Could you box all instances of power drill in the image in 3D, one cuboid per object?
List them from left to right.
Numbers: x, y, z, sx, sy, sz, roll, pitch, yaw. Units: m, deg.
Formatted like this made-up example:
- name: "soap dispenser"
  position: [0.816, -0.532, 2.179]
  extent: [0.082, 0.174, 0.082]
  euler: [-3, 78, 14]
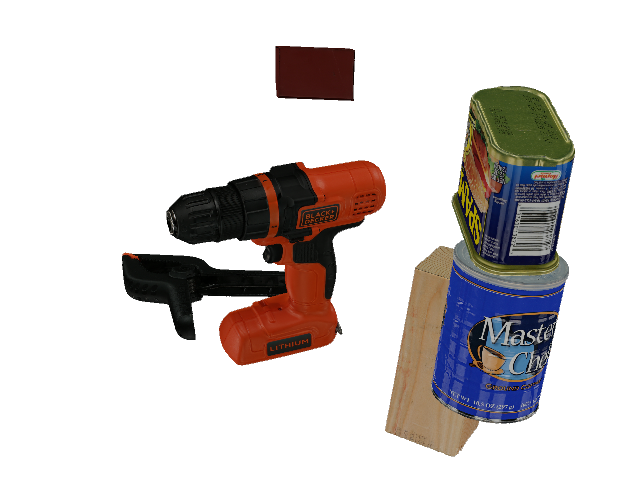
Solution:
- name: "power drill"
  position: [-0.041, 0.021, 0.896]
  extent: [0.184, 0.188, 0.057]
  euler: [-10, 46, -21]

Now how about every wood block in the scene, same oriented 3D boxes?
- name: "wood block"
  position: [0.145, 0.124, 1.207]
  extent: [0.090, 0.206, 0.090]
  euler: [17, 23, 21]

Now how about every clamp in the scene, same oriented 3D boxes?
- name: "clamp"
  position: [-0.140, 0.049, 1.085]
  extent: [0.210, 0.036, 0.164]
  euler: [11, 21, 35]

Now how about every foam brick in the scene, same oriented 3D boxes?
- name: "foam brick"
  position: [-0.006, -0.169, 1.075]
  extent: [0.078, 0.051, 0.053]
  euler: [1, 12, -5]

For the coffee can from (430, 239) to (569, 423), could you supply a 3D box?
- name: "coffee can"
  position: [0.161, 0.079, 0.971]
  extent: [0.103, 0.140, 0.103]
  euler: [6, 23, -3]

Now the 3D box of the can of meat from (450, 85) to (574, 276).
- name: "can of meat"
  position: [0.122, -0.040, 0.681]
  extent: [0.057, 0.084, 0.102]
  euler: [0, 34, -5]
